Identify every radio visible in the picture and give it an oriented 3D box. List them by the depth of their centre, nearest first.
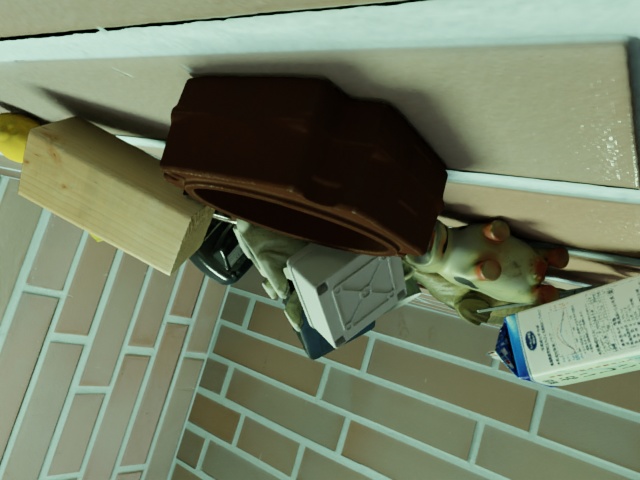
[{"bbox_3d":[0.013,0.094,0.834,0.073,0.131,0.229,56,168,33],"label":"radio"}]

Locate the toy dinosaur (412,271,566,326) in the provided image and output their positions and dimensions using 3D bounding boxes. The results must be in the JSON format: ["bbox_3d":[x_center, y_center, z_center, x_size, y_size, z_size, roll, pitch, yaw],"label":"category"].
[{"bbox_3d":[0.222,0.065,0.771,0.472,0.105,0.198,27,179,5],"label":"toy dinosaur"}]

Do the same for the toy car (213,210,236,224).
[{"bbox_3d":[-0.110,-0.046,0.700,0.202,0.089,0.053,17,-152,12],"label":"toy car"}]

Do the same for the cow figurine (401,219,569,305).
[{"bbox_3d":[0.166,0.017,0.612,0.195,0.085,0.127,18,168,-23],"label":"cow figurine"}]

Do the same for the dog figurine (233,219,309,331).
[{"bbox_3d":[0.009,-0.009,0.645,0.121,0.190,0.172,48,166,38],"label":"dog figurine"}]

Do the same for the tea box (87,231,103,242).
[{"bbox_3d":[-0.318,-0.059,0.877,0.170,0.098,0.068,-7,128,45],"label":"tea box"}]

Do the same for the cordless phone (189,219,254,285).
[{"bbox_3d":[-0.167,-0.028,0.818,0.184,0.146,0.088,24,151,27],"label":"cordless phone"}]

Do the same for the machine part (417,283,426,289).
[{"bbox_3d":[0.159,0.052,1.017,0.179,0.056,0.179,16,174,2],"label":"machine part"}]

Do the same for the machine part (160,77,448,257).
[{"bbox_3d":[-0.012,-0.051,0.450,0.202,0.087,0.201,14,173,34],"label":"machine part"}]

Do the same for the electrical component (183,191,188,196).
[{"bbox_3d":[-0.088,-0.062,0.615,0.119,0.048,0.075,25,152,-23],"label":"electrical component"}]

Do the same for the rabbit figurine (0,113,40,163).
[{"bbox_3d":[-0.397,-0.126,0.798,0.173,0.122,0.162,36,174,-27],"label":"rabbit figurine"}]

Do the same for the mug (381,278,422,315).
[{"bbox_3d":[0.104,0.065,0.905,0.081,0.107,0.109,-14,162,-34],"label":"mug"}]
